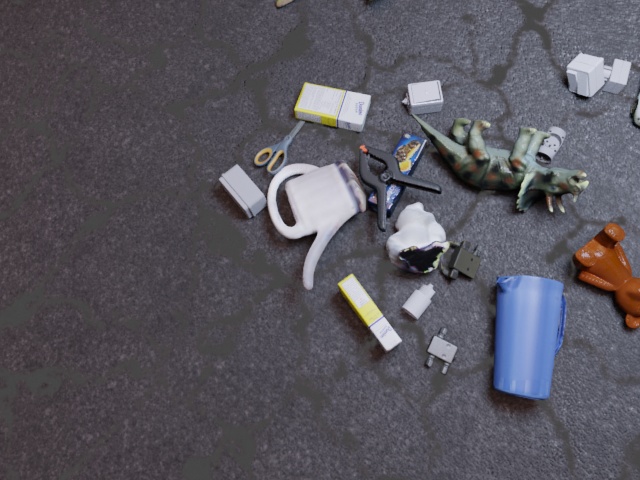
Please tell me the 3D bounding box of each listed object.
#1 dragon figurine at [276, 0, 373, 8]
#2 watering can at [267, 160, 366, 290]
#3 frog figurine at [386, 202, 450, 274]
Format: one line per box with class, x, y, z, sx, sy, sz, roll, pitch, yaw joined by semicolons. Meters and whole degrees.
dragon figurine;0.086;-0.732;1.377;0.245;0.121;0.408;43;98;22
watering can;0.004;-0.059;1.178;0.224;0.102;0.355;-22;54;0
frog figurine;0.215;-0.005;1.178;0.137;0.120;0.163;-23;37;7
